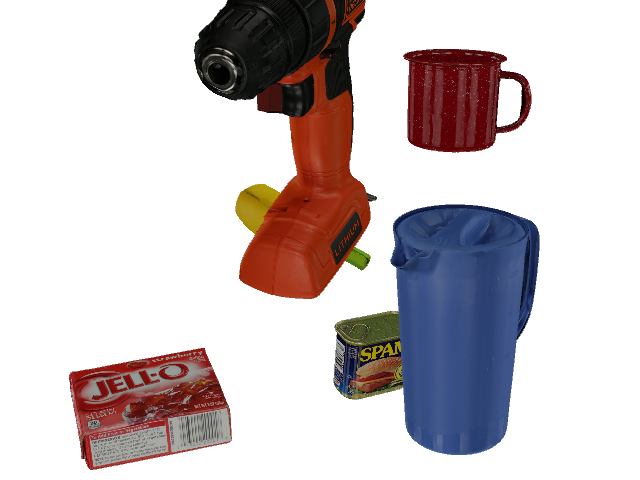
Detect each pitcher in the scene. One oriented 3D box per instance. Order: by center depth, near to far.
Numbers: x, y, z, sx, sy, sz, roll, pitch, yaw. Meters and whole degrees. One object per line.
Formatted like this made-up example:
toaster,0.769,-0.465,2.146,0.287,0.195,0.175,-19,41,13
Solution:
pitcher,0.150,0.089,1.101,0.149,0.243,0.145,1,22,8

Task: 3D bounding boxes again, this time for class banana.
banana,-0.032,-0.014,0.814,0.069,0.037,0.198,38,-2,-25

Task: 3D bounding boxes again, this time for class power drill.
power drill,-0.012,-0.064,0.583,0.057,0.188,0.184,15,36,18

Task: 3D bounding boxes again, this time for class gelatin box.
gelatin box,-0.106,0.101,0.654,0.089,0.030,0.073,-9,25,-15

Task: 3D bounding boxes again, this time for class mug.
mug,0.133,-0.127,0.971,0.117,0.081,0.093,4,18,12

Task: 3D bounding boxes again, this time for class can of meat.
can of meat,0.067,0.142,1.321,0.101,0.084,0.057,-9,28,-25

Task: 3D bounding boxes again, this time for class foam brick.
foam brick,-0.026,-0.164,1.162,0.078,0.051,0.053,0,11,-18
